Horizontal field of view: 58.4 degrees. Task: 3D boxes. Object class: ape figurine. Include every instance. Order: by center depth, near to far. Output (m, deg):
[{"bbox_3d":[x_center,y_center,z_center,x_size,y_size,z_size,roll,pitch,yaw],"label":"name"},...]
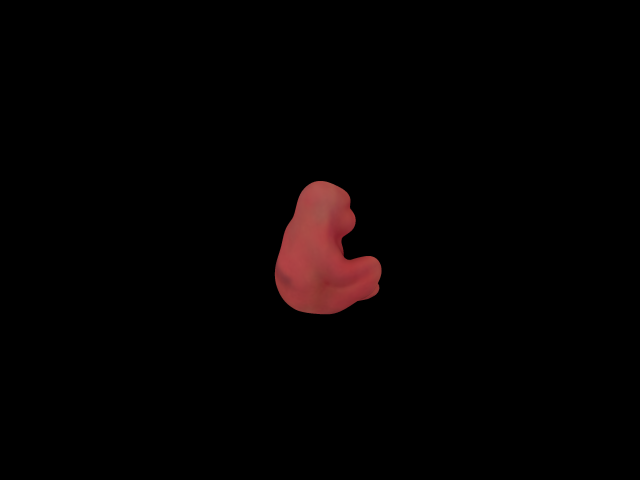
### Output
[{"bbox_3d":[0.004,0.001,0.400,0.076,0.092,0.077,-14,40,-17],"label":"ape figurine"}]
